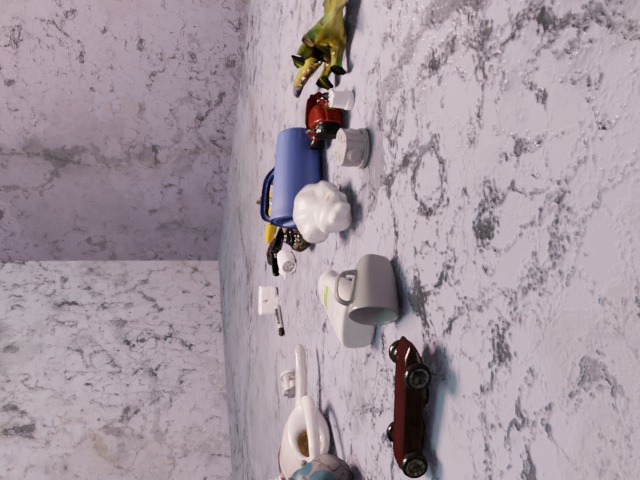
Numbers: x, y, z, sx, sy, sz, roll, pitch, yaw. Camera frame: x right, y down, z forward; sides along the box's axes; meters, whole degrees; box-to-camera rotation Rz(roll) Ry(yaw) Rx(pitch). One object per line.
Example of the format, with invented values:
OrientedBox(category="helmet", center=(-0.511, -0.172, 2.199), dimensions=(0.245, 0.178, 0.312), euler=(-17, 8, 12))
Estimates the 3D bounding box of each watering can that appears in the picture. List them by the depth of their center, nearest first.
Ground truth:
OrientedBox(category="watering can", center=(-0.040, 0.444, 1.224), dimensions=(0.356, 0.104, 0.219), euler=(-101, 19, -49))

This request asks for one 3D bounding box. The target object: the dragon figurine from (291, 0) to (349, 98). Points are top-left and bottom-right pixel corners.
OrientedBox(category="dragon figurine", center=(0.017, -0.485, 1.171), dimensions=(0.409, 0.122, 0.244), euler=(176, 113, -71))

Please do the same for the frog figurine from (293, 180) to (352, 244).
OrientedBox(category="frog figurine", center=(0.003, -0.055, 1.095), dimensions=(0.161, 0.122, 0.136), euler=(-110, 44, -76))
